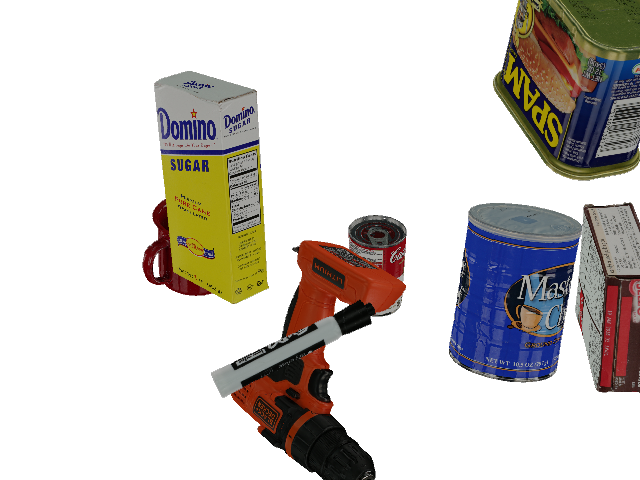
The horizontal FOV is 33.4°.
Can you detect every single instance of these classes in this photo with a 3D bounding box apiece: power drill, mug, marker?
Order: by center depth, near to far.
[{"bbox_3d":[-0.017,0.073,0.734,0.121,0.020,0.020,-25,4,-9],"label":"marker"},{"bbox_3d":[0.006,0.108,0.947,0.057,0.188,0.185,10,17,-47],"label":"power drill"},{"bbox_3d":[-0.143,0.011,1.150,0.093,0.081,0.117,29,41,31],"label":"mug"}]

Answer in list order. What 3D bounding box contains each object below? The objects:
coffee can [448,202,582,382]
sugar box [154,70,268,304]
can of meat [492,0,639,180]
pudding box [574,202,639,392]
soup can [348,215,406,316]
[{"bbox_3d":[0.179,0.046,0.988,0.103,0.140,0.103,5,17,-2],"label":"coffee can"},{"bbox_3d":[-0.090,-0.044,0.885,0.048,0.176,0.093,-25,32,-36],"label":"sugar box"},{"bbox_3d":[0.142,-0.098,0.584,0.057,0.084,0.102,-10,47,-15],"label":"can of meat"},{"bbox_3d":[0.202,0.037,0.730,0.039,0.090,0.113,0,27,4],"label":"pudding box"},{"bbox_3d":[0.065,0.031,1.262,0.068,0.102,0.068,0,32,0],"label":"soup can"}]
